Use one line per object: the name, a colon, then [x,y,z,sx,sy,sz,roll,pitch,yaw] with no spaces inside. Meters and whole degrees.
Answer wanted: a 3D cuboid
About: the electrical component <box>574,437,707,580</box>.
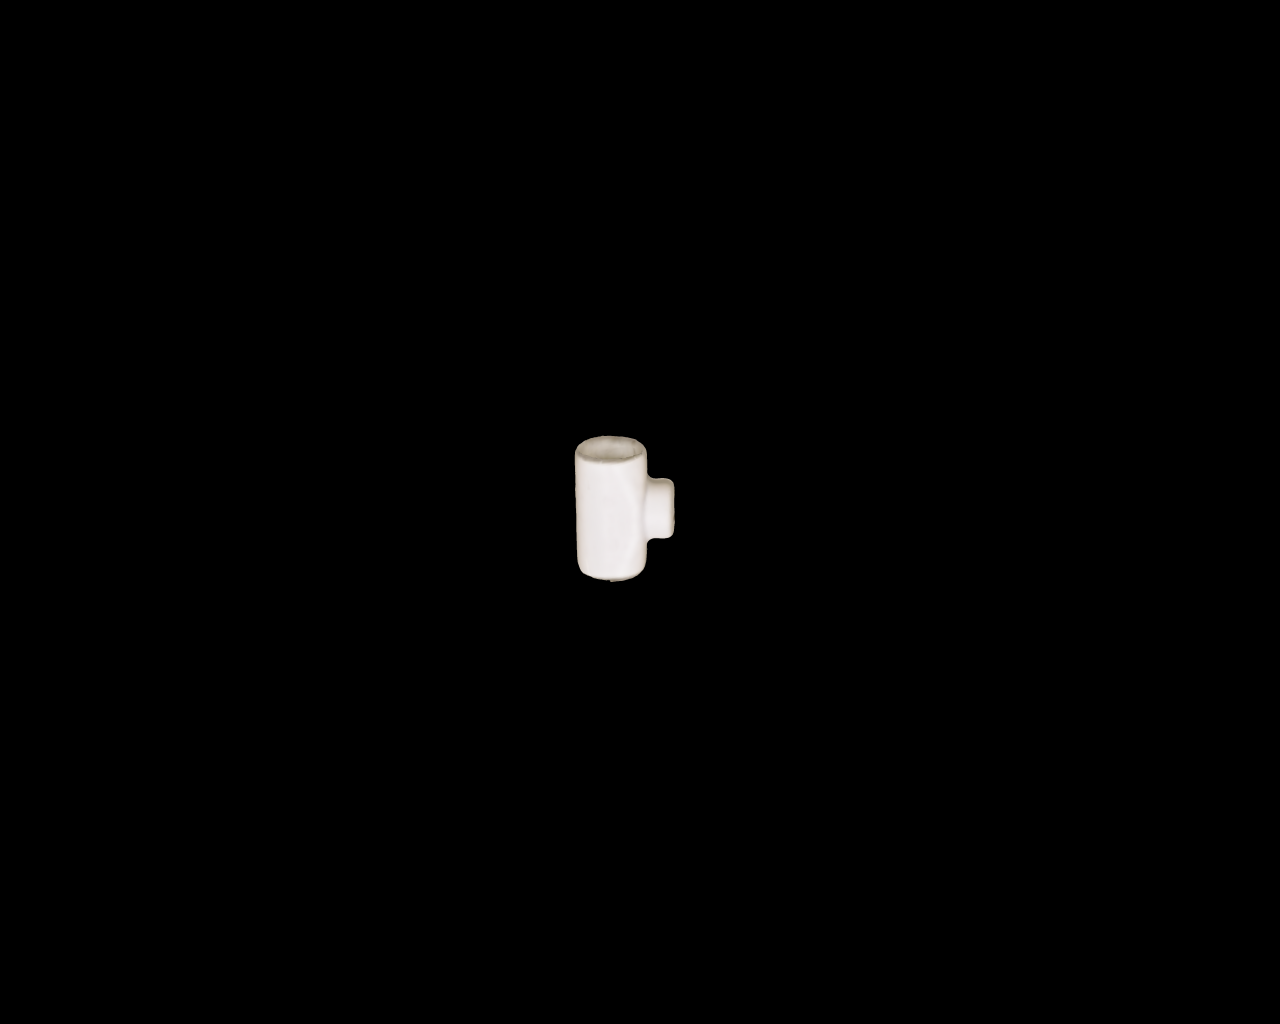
electrical component: [0.001,-0.003,0.650,0.079,0.077,0.044,0,24,0]
